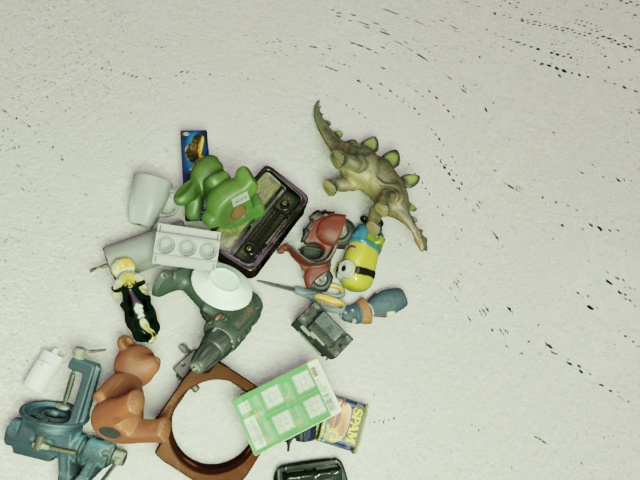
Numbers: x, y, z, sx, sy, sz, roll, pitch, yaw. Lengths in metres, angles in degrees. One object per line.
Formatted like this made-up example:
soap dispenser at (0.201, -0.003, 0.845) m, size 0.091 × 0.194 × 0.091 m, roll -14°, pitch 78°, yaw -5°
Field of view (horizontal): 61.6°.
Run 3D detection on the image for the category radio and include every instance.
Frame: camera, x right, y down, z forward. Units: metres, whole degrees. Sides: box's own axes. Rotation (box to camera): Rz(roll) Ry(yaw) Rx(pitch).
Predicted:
radio at (-0.136, -0.036, 1.180) m, size 0.131 × 0.073 × 0.229 m, roll 35°, pitch 72°, yaw 3°

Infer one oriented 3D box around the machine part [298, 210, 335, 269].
machine part at (-0.003, -0.004, 1.217) m, size 0.084 × 0.039 × 0.139 m, roll 10°, pitch 73°, yaw -2°

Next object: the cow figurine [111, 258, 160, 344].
cow figurine at (-0.363, 0.119, 1.046) m, size 0.068 × 0.098 × 0.167 m, roll -22°, pitch 108°, yaw -20°

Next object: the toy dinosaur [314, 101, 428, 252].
toy dinosaur at (0.099, -0.158, 1.226) m, size 0.198 × 0.105 × 0.471 m, roll -22°, pitch 67°, yaw -44°

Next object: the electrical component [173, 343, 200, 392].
electrical component at (-0.265, 0.258, 1.091) m, size 0.063 × 0.021 × 0.094 m, roll -41°, pitch 85°, yaw -19°

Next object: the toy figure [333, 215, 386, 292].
toy figure at (0.098, 0.029, 1.204) m, size 0.089 × 0.082 × 0.180 m, roll 25°, pitch 67°, yaw 0°

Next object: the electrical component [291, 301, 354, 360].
electrical component at (0.005, 0.188, 1.107) m, size 0.115 × 0.134 × 0.058 m, roll 44°, pitch 70°, yaw 2°

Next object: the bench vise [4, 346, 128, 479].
bench vise at (-0.445, 0.318, 0.975) m, size 0.224 × 0.129 × 0.240 m, roll 14°, pitch 87°, yaw 11°

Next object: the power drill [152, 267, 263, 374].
power drill at (-0.233, 0.138, 1.062) m, size 0.207 × 0.086 × 0.232 m, roll 34°, pitch 34°, yaw 16°

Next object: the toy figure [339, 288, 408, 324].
toy figure at (0.116, 0.150, 1.181) m, size 0.154 × 0.064 × 0.057 m, roll -18°, pitch 115°, yaw -11°

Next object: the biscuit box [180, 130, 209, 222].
biscuit box at (-0.274, -0.142, 1.194) m, size 0.063 × 0.059 × 0.202 m, roll -4°, pitch 74°, yaw -13°

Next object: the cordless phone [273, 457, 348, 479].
cordless phone at (-0.013, 0.526, 1.037) m, size 0.147 × 0.089 × 0.184 m, roll -3°, pitch 85°, yaw -13°

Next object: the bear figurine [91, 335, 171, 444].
bear figurine at (-0.326, 0.261, 0.968) m, size 0.132 × 0.120 × 0.196 m, roll -16°, pitch 32°, yaw 19°

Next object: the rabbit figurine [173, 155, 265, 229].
rabbit figurine at (-0.217, -0.099, 1.112) m, size 0.159 × 0.121 × 0.170 m, roll -35°, pitch 56°, yaw -8°

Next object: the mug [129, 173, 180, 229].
mug at (-0.359, -0.077, 1.153) m, size 0.109 × 0.081 × 0.107 m, roll 17°, pitch 81°, yaw -14°

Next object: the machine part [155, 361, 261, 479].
machine part at (-0.200, 0.350, 1.030) m, size 0.201 × 0.087 × 0.201 m, roll 34°, pitch 77°, yaw -4°

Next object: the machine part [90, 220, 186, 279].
machine part at (-0.355, 0.021, 1.119) m, size 0.243 × 0.079 × 0.079 m, roll -22°, pitch 78°, yaw -16°

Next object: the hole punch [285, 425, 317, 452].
hole punch at (-0.040, 0.341, 1.064) m, size 0.092 × 0.116 × 0.142 m, roll 9°, pitch 72°, yaw -17°

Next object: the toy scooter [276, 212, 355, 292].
toy scooter at (-0.013, 0.011, 1.155) m, size 0.135 × 0.075 × 0.184 m, roll 25°, pitch 75°, yaw -1°
